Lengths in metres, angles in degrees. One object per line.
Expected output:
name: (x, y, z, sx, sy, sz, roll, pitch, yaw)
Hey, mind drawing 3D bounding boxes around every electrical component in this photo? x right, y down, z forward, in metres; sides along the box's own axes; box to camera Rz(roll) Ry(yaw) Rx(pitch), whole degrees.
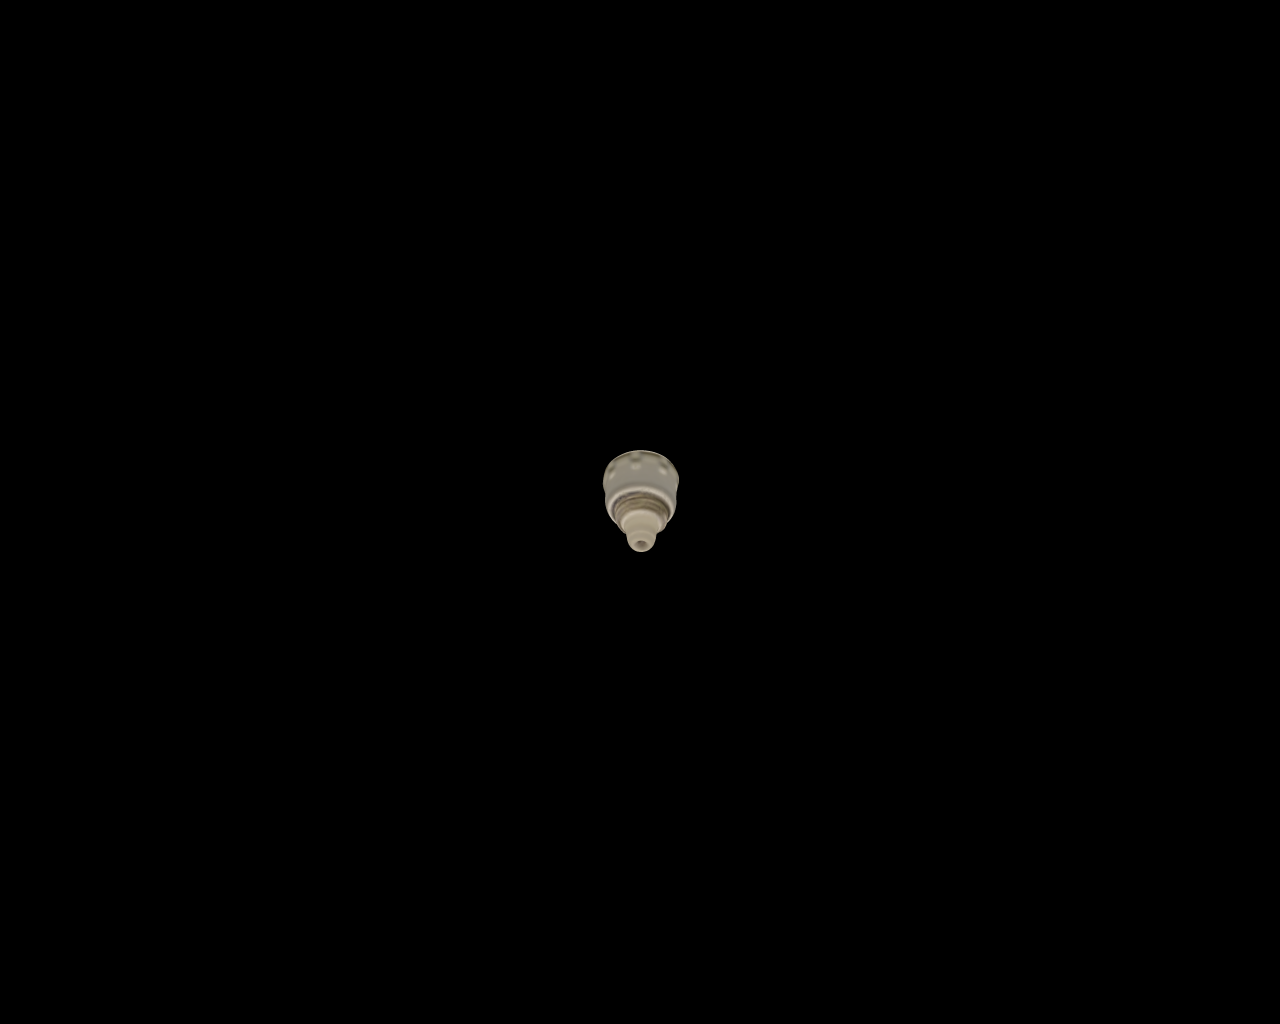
electrical component: (0.001, -0.003, 0.650, 0.048, 0.062, 0.048, 0, -42, 0)
